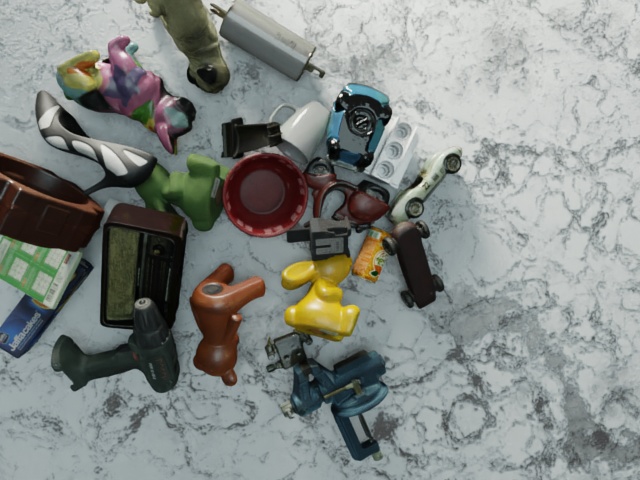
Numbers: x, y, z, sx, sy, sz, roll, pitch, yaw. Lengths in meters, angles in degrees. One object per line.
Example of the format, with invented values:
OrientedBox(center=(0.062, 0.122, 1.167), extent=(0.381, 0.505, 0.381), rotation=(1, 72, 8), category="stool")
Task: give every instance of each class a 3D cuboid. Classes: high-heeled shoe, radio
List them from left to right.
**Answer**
OrientedBox(center=(-0.396, -0.191, 0.946), extent=(0.145, 0.086, 0.248), rotation=(-31, 83, 2), category="high-heeled shoe")
OrientedBox(center=(-0.311, 0.056, 0.951), extent=(0.131, 0.073, 0.229), rotation=(9, 123, -11), category="radio")

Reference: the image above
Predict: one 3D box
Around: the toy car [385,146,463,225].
OrientedBox(center=(0.208, -0.111, 1.067), extent=(0.056, 0.073, 0.201), rotation=(41, 87, -10), category="toy car")

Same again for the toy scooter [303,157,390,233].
OrientedBox(center=(0.039, -0.067, 1.045), extent=(0.184, 0.075, 0.135), rotation=(24, 91, -7), category="toy scooter")

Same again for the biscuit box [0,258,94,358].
OrientedBox(center=(-0.505, 0.114, 0.979), extent=(0.063, 0.059, 0.202), rotation=(37, 88, -9), category="biscuit box")

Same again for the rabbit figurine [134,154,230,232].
OrientedBox(center=(-0.265, -0.088, 0.995), extent=(0.170, 0.121, 0.159), rotation=(14, 98, 9), category="rabbit figurine")

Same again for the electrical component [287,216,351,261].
OrientedBox(center=(-0.002, -0.003, 1.010), extent=(0.119, 0.048, 0.074), rotation=(-2, 128, -7), category="electrical component")

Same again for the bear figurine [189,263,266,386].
OrientedBox(center=(-0.178, 0.164, 1.017), extent=(0.132, 0.120, 0.195), rotation=(-36, 133, -45), category="bear figurine")

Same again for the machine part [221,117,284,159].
OrientedBox(center=(-0.131, -0.191, 0.998), extent=(0.139, 0.039, 0.084), rotation=(3, 88, 33), category="machine part")

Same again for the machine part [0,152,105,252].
OrientedBox(center=(-0.483, -0.065, 0.886), extent=(0.202, 0.201, 0.087), rotation=(34, 97, 35), category="machine part")

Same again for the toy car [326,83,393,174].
OrientedBox(center=(0.067, -0.207, 1.025), extent=(0.109, 0.103, 0.161), rotation=(14, 91, -5), category="toy car")

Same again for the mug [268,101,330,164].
OrientedBox(center=(-0.038, -0.217, 1.025), extent=(0.109, 0.081, 0.107), rotation=(38, 76, -8), category="mug")

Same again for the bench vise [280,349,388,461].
OrientedBox(center=(0.047, 0.331, 1.038), extent=(0.224, 0.129, 0.240), rotation=(-26, 98, -21), category="bench vise")

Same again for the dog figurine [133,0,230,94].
OrientedBox(center=(-0.222, -0.364, 0.943), extent=(0.121, 0.172, 0.190), rotation=(-29, 90, 5), category="dog figurine")

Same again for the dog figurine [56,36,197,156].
OrientedBox(center=(-0.335, -0.239, 0.963), extent=(0.191, 0.108, 0.219), rotation=(-29, 100, -7), category="dog figurine")

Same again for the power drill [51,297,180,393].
OrientedBox(center=(-0.361, 0.194, 0.960), extent=(0.207, 0.086, 0.231), rotation=(-13, 132, -1), category="power drill")

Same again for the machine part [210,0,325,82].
OrientedBox(center=(-0.097, -0.371, 1.003), extent=(0.243, 0.079, 0.079), rotation=(30, 89, -8), category="machine part")

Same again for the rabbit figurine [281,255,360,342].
OrientedBox(center=(0.003, 0.096, 1.042), extent=(0.162, 0.122, 0.173), rotation=(17, 73, 2), category="rabbit figurine")

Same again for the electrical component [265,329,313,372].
OrientedBox(center=(-0.063, 0.215, 1.060), extent=(0.102, 0.045, 0.078), rotation=(-14, 94, -8), category="electrical component")

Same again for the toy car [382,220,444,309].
OrientedBox(center=(0.186, 0.050, 1.066), extent=(0.089, 0.053, 0.201), rotation=(-30, 122, -11), category="toy car")
